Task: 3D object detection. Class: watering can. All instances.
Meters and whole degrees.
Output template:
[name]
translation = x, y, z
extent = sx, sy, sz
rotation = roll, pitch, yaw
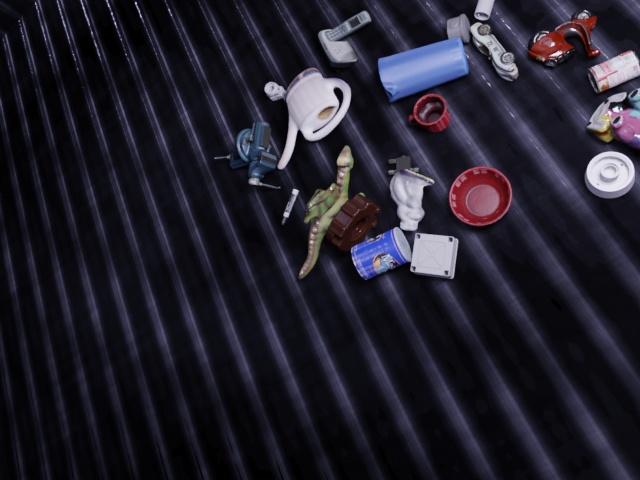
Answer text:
[watering can]
translation = -0.051, -0.403, 1.659
extent = 0.343, 0.103, 0.228
rotation = -38, 63, 23

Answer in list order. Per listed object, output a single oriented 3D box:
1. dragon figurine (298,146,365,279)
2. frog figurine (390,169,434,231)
[dragon figurine]
translation = 0.004, -0.074, 1.472
extent = 0.123, 0.241, 0.411
rotation = 26, 89, 24
[frog figurine]
translation = 0.241, -0.112, 1.432
extent = 0.158, 0.122, 0.139
rotation = -67, 27, 9
